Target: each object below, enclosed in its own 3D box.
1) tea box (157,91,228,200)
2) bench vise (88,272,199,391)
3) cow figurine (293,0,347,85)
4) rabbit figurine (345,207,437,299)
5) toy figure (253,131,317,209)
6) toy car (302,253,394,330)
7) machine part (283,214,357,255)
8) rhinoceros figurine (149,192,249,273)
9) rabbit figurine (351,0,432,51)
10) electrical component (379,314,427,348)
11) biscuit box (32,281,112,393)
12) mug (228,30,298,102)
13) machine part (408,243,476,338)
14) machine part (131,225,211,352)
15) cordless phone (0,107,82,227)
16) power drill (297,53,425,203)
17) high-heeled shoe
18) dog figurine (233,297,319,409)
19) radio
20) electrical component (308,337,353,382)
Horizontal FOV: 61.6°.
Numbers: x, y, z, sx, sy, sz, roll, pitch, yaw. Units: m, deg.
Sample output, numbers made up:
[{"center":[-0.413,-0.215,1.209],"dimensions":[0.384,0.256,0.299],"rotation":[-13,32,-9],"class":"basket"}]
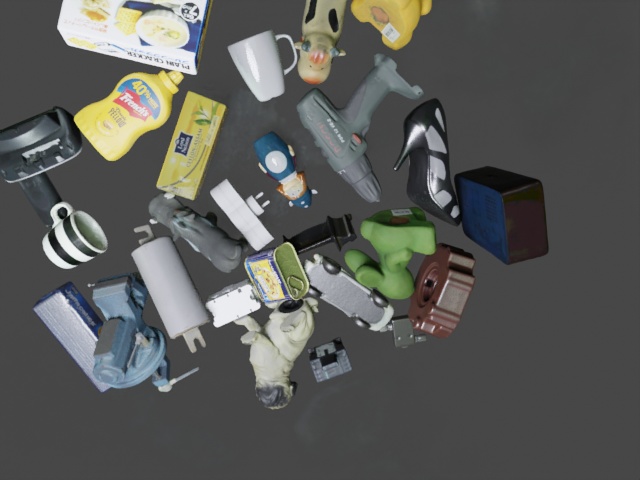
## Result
[{"center":[-0.217,-0.161,0.925],"dimensions":[0.068,0.098,0.169],"rotation":[19,95,-10],"class":"tea box"},{"center":[-0.322,0.179,0.951],"dimensions":[0.129,0.224,0.240],"rotation":[-20,132,1],"class":"bench vise"},{"center":[0.006,-0.360,0.903],"dimensions":[0.085,0.127,0.194],"rotation":[10,96,-5],"class":"cow figurine"},{"center":[0.134,0.040,0.994],"dimensions":[0.159,0.121,0.170],"rotation":[-8,115,-12],"class":"rabbit figurine"},{"center":[-0.063,-0.120,0.973],"dimensions":[0.064,0.058,0.154],"rotation":[-23,107,37],"class":"toy figure"},{"center":[0.049,0.100,1.023],"dimensions":[0.201,0.056,0.073],"rotation":[35,100,-10],"class":"toy car"},{"center":[-0.002,-0.003,0.995],"dimensions":[0.139,0.084,0.039],"rotation":[-19,133,8],"class":"machine part"},{"center":[-0.216,-0.012,0.941],"dimensions":[0.190,0.112,0.073],"rotation":[37,99,8],"class":"rhinoceros figurine"},{"center":[0.153,-0.440,0.909],"dimensions":[0.122,0.162,0.173],"rotation":[41,75,1],"class":"rabbit figurine"},{"center":[0.164,0.182,1.066],"dimensions":[0.094,0.021,0.063],"rotation":[-8,101,-6],"class":"electrical component"},{"center":[-0.426,0.175,0.976],"dimensions":[0.063,0.059,0.202],"rotation":[-33,102,1],"class":"biscuit box"},{"center":[-0.091,-0.302,0.931],"dimensions":[0.110,0.081,0.107],"rotation":[-22,112,-8],"class":"mug"},{"center":[0.219,0.089,0.985],"dimensions":[0.056,0.179,0.179],"rotation":[20,97,-7],"class":"machine part"},{"center":[-0.262,0.083,0.951],"dimensions":[0.079,0.079,0.243],"rotation":[-27,84,-2],"class":"machine part"},{"center":[-0.462,-0.120,0.923],"dimensions":[0.147,0.089,0.184],"rotation":[-24,113,-3],"class":"cordless phone"},{"center":[0.088,-0.211,0.969],"dimensions":[0.232,0.086,0.207],"rotation":[44,99,-11],"class":"power drill"},{"center":[0.219,-0.135,0.977],"dimensions":[0.248,0.086,0.145],"rotation":[37,83,-41],"class":"high-heeled shoe"},{"center":[-0.060,0.213,1.018],"dimensions":[0.172,0.121,0.190],"rotation":[-19,115,0],"class":"dog figurine"},{"center":[0.311,-0.049,0.941],"dimensions":[0.073,0.230,0.131],"rotation":[-14,105,0],"class":"radio"},{"center":[0.020,0.230,1.009],"dimensions":[0.075,0.119,0.047],"rotation":[-21,101,-5],"class":"electrical component"}]
